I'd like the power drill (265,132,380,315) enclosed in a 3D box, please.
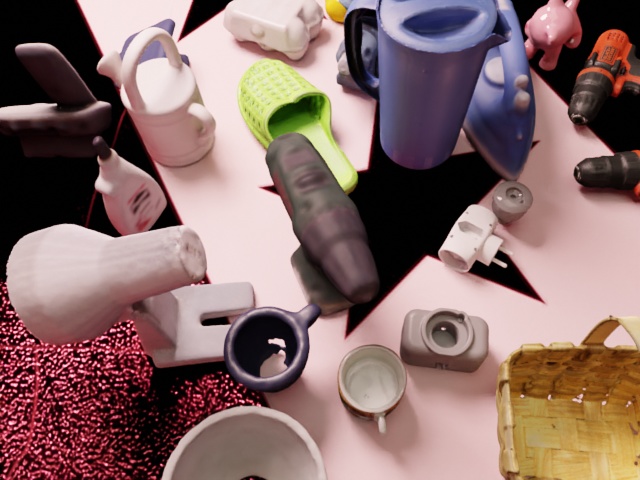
[{"bbox_3d":[0.006,0.002,0.636,0.075,0.208,0.229,-22,63,-8],"label":"power drill"}]

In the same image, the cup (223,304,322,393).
[{"bbox_3d":[-0.044,0.123,0.639,0.118,0.095,0.091,-39,67,-16],"label":"cup"}]

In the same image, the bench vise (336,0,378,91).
[{"bbox_3d":[0.082,-0.329,0.799,0.121,0.220,0.207,1,62,4],"label":"bench vise"}]

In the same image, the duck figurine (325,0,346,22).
[{"bbox_3d":[0.046,-0.413,0.921,0.077,0.086,0.105,20,65,13],"label":"duck figurine"}]

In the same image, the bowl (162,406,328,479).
[{"bbox_3d":[-0.072,0.259,0.580,0.167,0.075,0.167,-1,62,2],"label":"bowl"}]

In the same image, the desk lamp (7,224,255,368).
[{"bbox_3d":[-0.185,0.056,0.614,0.203,0.214,0.118,-7,62,0],"label":"desk lamp"}]

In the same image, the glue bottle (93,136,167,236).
[{"bbox_3d":[-0.242,-0.069,0.705,0.037,0.173,0.078,22,66,14],"label":"glue bottle"}]

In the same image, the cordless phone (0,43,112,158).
[{"bbox_3d":[-0.379,-0.198,0.772,0.147,0.185,0.094,-4,62,1],"label":"cordless phone"}]

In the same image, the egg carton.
[{"bbox_3d":[-0.074,-0.348,0.902,0.150,0.069,0.107,22,66,14],"label":"egg carton"}]

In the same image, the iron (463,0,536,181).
[{"bbox_3d":[0.251,-0.223,0.780,0.118,0.141,0.258,-6,62,0],"label":"iron"}]

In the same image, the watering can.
[{"bbox_3d":[-0.216,-0.194,0.757,0.172,0.194,0.101,8,63,7],"label":"watering can"}]

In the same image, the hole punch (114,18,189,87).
[{"bbox_3d":[-0.258,-0.267,0.856,0.101,0.091,0.108,0,62,3],"label":"hole punch"}]

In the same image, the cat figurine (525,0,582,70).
[{"bbox_3d":[0.345,-0.317,0.838,0.067,0.118,0.128,37,70,20],"label":"cat figurine"}]
